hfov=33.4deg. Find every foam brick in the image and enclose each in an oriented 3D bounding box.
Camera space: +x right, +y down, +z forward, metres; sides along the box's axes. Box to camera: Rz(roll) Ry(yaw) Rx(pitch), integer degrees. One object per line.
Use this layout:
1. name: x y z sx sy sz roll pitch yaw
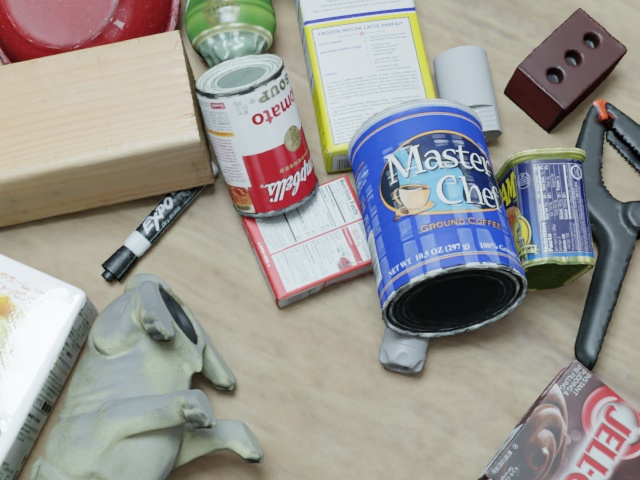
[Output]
1. foam brick: 0.195 -0.134 0.849 0.053 0.051 0.078 44 76 9

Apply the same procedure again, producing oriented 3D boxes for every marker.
1. marker: -0.123 -0.015 0.813 0.020 0.020 0.121 38 75 8

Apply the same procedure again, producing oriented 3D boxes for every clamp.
1. clamp: 0.257 -0.012 0.822 0.164 0.036 0.210 -8 71 -2

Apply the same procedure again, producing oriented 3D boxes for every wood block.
1. wood block: -0.190 -0.076 0.780 0.206 0.090 0.091 -11 72 -1

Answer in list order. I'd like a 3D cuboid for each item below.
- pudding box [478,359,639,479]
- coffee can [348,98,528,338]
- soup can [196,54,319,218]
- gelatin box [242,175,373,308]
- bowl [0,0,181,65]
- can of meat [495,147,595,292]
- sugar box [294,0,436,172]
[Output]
1. pudding box: 0.182 0.157 0.767 0.090 0.039 0.113 40 75 8
2. coffee can: 0.082 -0.015 0.765 0.102 0.103 0.140 -7 60 -5
3. soup can: -0.045 -0.077 0.784 0.068 0.102 0.068 -12 30 7
4. gelatin box: -0.005 0.001 0.810 0.089 0.030 0.073 -22 74 -9
5. bowl: -0.191 -0.189 0.815 0.162 0.055 0.162 0 94 4
6. can of meat: 0.162 -0.012 0.785 0.057 0.102 0.084 -2 76 -5
7. sugar box: 0.035 -0.147 0.848 0.093 0.048 0.176 -8 70 -6
